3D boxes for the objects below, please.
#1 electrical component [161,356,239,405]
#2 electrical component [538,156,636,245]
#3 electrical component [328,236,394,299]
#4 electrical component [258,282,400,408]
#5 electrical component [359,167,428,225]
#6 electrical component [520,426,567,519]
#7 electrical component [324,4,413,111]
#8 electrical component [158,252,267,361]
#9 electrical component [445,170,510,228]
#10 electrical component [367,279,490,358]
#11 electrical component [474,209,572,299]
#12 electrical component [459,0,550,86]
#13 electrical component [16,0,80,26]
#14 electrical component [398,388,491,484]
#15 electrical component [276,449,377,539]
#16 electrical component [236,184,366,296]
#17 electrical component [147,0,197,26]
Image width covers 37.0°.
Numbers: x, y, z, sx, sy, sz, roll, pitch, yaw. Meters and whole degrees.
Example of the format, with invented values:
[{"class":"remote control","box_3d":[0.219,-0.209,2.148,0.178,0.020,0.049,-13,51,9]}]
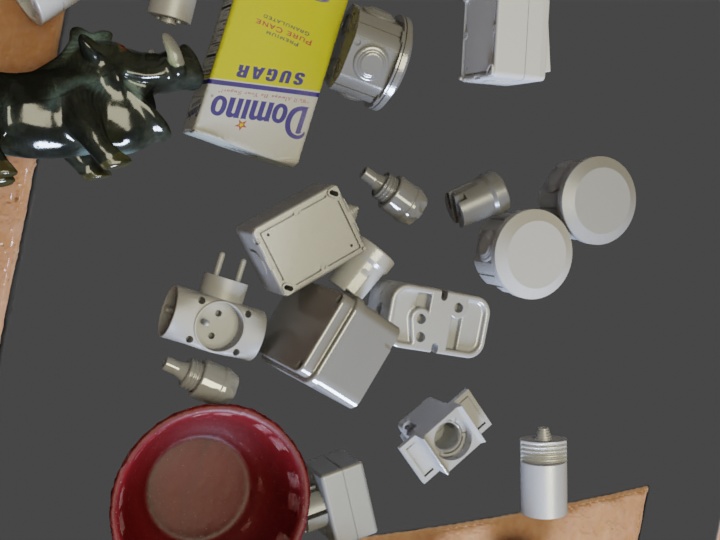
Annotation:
[{"class":"electrical component","box_3d":[-0.131,0.087,0.872,0.061,0.035,0.035,27,84,-20]},{"class":"electrical component","box_3d":[0.209,-0.065,0.993,0.080,0.051,0.080,-2,96,-23]},{"class":"electrical component","box_3d":[0.000,0.000,0.917,0.040,0.040,0.046,40,85,-21]},{"class":"electrical component","box_3d":[-0.030,0.056,0.869,0.057,0.113,0.078,35,81,-25]},{"class":"electrical component","box_3d":[0.026,-0.067,0.924,0.061,0.035,0.035,34,81,-20]},{"class":"electrical component","box_3d":[0.172,0.186,1.004,0.043,0.043,0.081,-4,96,-23]},{"class":"electrical component","box_3d":[0.007,-0.175,0.882,0.051,0.080,0.080,17,88,-18]},{"class":"electrical component","box_3d":[-0.114,0.026,0.868,0.077,0.044,0.079,18,88,-24]},{"class":"electrical component","box_3d":[0.104,-0.062,0.955,0.046,0.040,0.040,-24,104,-14]},{"class":"electrical component","box_3d":[0.056,0.041,0.933,0.095,0.059,0.053,10,91,-24]},{"class":"electrical component","box_3d":[0.146,-0.016,0.971,0.080,0.051,0.080,-2,96,-23]},{"class":"electrical component","box_3d":[0.129,-0.211,0.939,0.061,0.062,0.096,1,94,-23]},{"class":"electrical component","box_3d":[-0.230,-0.216,0.791,0.047,0.055,0.055,-36,107,-20]},{"class":"electrical component","box_3d":[0.069,0.143,0.946,0.081,0.064,0.042,-38,107,-16]},{"class":"electrical component","box_3d":[-0.034,0.200,0.916,0.077,0.047,0.065,-16,101,-21]},{"class":"electrical component","box_3d":[-0.045,-0.029,0.883,0.096,0.061,0.061,-30,106,-18]},{"class":"electrical component","box_3d":[-0.142,-0.223,0.835,0.044,0.044,0.065,13,95,-24]}]
